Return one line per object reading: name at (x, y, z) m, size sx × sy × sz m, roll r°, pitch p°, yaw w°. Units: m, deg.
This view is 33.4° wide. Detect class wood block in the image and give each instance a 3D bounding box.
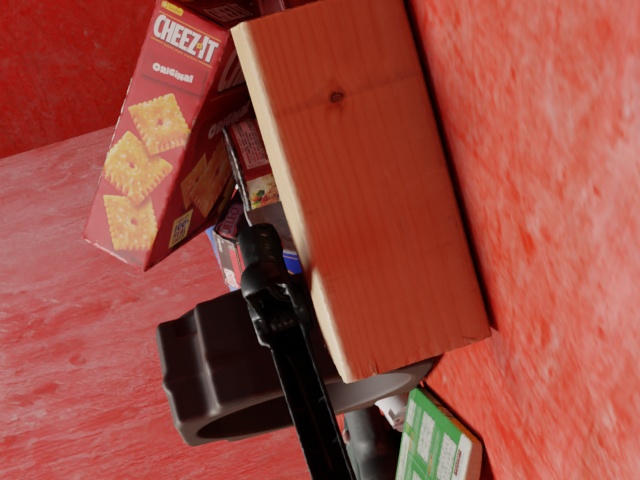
wood block at (0.023, -0.036, 0.620) m, size 0.090 × 0.090 × 0.206 m, roll -130°, pitch 24°, yaw -78°

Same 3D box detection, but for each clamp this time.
clamp at (-0.021, 0.057, 0.662) m, size 0.210 × 0.036 × 0.164 m, roll -113°, pitch 6°, yaw -70°

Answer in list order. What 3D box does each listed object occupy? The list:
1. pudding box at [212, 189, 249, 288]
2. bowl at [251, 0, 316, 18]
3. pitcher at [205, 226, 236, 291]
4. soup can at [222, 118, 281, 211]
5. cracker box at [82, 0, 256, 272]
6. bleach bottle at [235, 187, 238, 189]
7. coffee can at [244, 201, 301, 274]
pudding box at (-0.055, -0.020, 0.989) m, size 0.113 × 0.039 × 0.090 m, roll -59°, pitch -18°, yaw -28°
bowl at (-0.007, -0.149, 0.729) m, size 0.162 × 0.055 × 0.162 m, roll 163°, pitch 90°, yaw -84°
pitcher at (-0.052, 0.066, 1.347) m, size 0.243 × 0.149 × 0.145 m, roll 69°, pitch 161°, yaw 2°
soup can at (-0.018, -0.070, 0.826) m, size 0.068 × 0.102 × 0.068 m, roll 163°, pitch 90°, yaw -84°
cracker box at (-0.101, -0.098, 0.880) m, size 0.214 × 0.072 × 0.164 m, roll -66°, pitch -10°, yaw 24°
bleach bottle at (-0.070, -0.098, 1.171) m, size 0.102 × 0.068 × 0.251 m, roll 36°, pitch -173°, yaw 0°
coffee can at (-0.006, 0.001, 0.913) m, size 0.140 × 0.102 × 0.103 m, roll 83°, pitch 168°, yaw -59°
